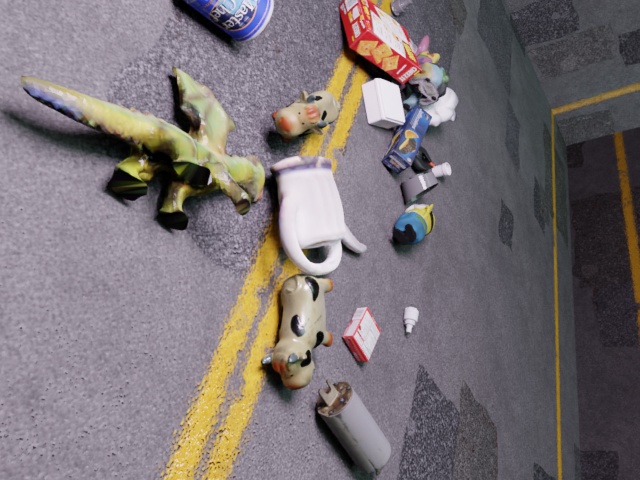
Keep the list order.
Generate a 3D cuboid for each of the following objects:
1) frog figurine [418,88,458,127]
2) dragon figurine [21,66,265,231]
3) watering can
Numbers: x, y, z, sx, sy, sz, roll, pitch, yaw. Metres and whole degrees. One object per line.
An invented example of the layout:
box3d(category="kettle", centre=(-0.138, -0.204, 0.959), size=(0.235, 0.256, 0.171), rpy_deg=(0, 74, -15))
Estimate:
box3d(category="frog figurine", centre=(0.332, -0.400, 1.536), size=(0.161, 0.120, 0.139), rpy_deg=(-18, 61, -45))
box3d(category="dragon figurine", centre=(-0.212, -0.162, 0.768), size=(0.404, 0.121, 0.249), rpy_deg=(43, 31, -39))
box3d(category="watering can", centre=(0.003, -0.050, 0.997), size=(0.349, 0.103, 0.225), rpy_deg=(-8, 85, -67))
